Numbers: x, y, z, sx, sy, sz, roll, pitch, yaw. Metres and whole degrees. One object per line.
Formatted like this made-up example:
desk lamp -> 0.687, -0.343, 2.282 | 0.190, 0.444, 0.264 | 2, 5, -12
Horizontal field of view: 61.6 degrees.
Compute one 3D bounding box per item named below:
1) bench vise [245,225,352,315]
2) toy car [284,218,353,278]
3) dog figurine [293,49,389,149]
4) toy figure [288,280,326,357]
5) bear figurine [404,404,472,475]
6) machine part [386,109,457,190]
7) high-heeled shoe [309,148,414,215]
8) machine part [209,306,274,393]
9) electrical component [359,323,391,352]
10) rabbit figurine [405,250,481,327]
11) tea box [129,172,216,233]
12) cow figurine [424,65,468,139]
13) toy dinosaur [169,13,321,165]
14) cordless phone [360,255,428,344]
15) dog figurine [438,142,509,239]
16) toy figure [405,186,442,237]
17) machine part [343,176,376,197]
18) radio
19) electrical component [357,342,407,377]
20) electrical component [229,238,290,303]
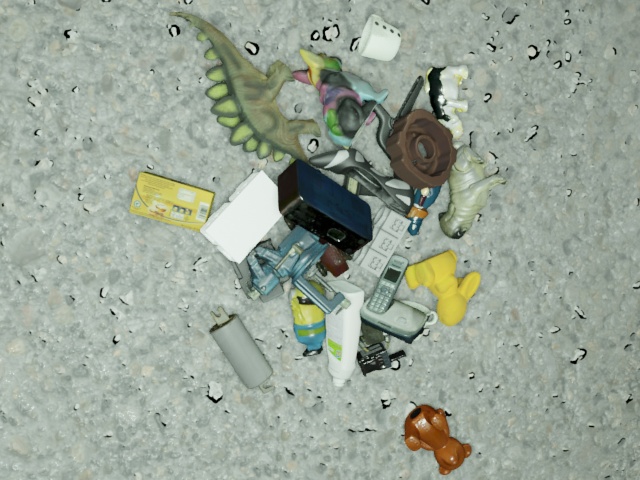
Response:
bench vise -> -0.041, 0.084, 1.188 | 0.241, 0.129, 0.223 | 42, 66, 5
toy car -> -0.003, -0.004, 1.277 | 0.089, 0.053, 0.202 | -35, 96, 5
dog figurine -> 0.023, -0.321, 1.180 | 0.219, 0.108, 0.191 | 34, 57, 6
toy figure -> -0.025, 0.185, 1.288 | 0.089, 0.082, 0.180 | -14, 95, -16
bear figurine -> 0.300, 0.513, 1.348 | 0.120, 0.132, 0.196 | -38, 94, 3
machine part -> 0.230, -0.202, 1.217 | 0.179, 0.056, 0.179 | 7, 77, -29
high-heeled shoe -> 0.096, -0.123, 1.208 | 0.249, 0.086, 0.145 | -2, 76, -20
machine part -> -0.188, 0.265, 1.281 | 0.079, 0.079, 0.243 | -31, 101, -1
electrical component -> 0.133, 0.228, 1.313 | 0.102, 0.045, 0.078 | -13, 94, 25
rabbit figurine -> 0.302, 0.119, 1.297 | 0.162, 0.122, 0.173 | -15, 79, -26
tea box -> -0.333, -0.086, 1.220 | 0.170, 0.068, 0.098 | 18, 95, -8
cow figurine -> 0.294, -0.320, 1.258 | 0.098, 0.068, 0.167 | 0, 95, -1
toy dinosaur -> -0.146, -0.315, 1.191 | 0.198, 0.105, 0.471 | -31, 101, -1
cordless phone -> 0.189, 0.135, 1.245 | 0.147, 0.088, 0.184 | 20, 79, 27
dog figurine -> 0.329, -0.116, 1.285 | 0.190, 0.121, 0.172 | -47, 66, 19
toy figure -> 0.244, -0.084, 1.289 | 0.064, 0.058, 0.154 | 23, 94, -40
machine part -> 0.121, -0.127, 1.283 | 0.139, 0.039, 0.084 | 6, 89, -5
radio -> 0.015, -0.069, 1.191 | 0.229, 0.131, 0.073 | 28, 130, -29
electrical component -> 0.150, 0.285, 1.323 | 0.119, 0.075, 0.047 | -21, 101, 1
electrical component -> -0.138, 0.077, 1.271 | 0.115, 0.058, 0.134 | -27, 100, 0
